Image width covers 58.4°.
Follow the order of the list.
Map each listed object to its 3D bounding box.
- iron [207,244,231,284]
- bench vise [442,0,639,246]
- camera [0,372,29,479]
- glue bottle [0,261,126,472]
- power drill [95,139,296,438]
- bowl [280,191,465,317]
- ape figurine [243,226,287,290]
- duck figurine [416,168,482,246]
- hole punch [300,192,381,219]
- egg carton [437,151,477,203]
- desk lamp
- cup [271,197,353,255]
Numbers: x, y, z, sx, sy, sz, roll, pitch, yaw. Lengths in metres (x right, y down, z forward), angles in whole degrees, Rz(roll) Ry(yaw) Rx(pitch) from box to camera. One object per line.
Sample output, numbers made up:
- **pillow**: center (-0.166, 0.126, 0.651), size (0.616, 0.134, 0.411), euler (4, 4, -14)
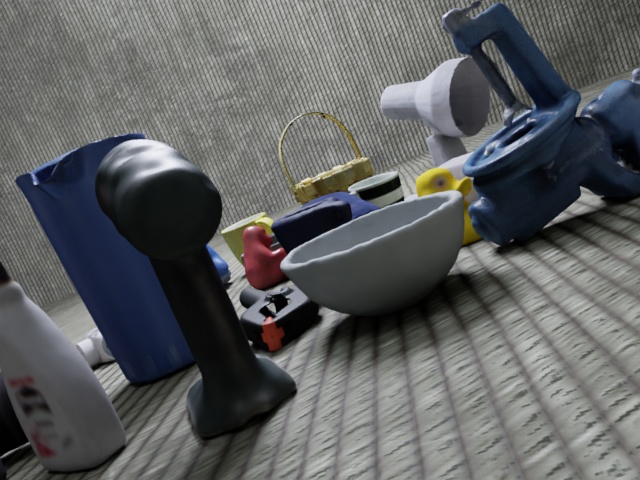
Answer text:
- **iron**: center (-0.263, 0.039, 1.065), size (0.119, 0.141, 0.257), euler (-26, 8, -26)
- **bench vise**: center (0.208, -0.128, 0.539), size (0.208, 0.220, 0.121), euler (-25, 8, -21)
- **camera**: center (-0.290, 0.150, 0.498), size (0.137, 0.101, 0.143), euler (-25, 8, -18)
- **glue bottle**: center (-0.209, 0.087, 0.421), size (0.078, 0.173, 0.037), euler (-18, 9, 30)
- **power drill**: center (-0.100, 0.023, 0.414), size (0.076, 0.208, 0.229), euler (-25, 8, -19)
- **bowl**: center (0.055, 0.020, 0.499), size (0.167, 0.075, 0.167), euler (-22, 7, 3)
- **ape figurine**: center (-0.084, 0.021, 0.846), size (0.076, 0.092, 0.077), euler (-26, 8, -28)
- **duck figurine**: center (0.133, -0.037, 0.637), size (0.104, 0.086, 0.078), euler (-15, 11, 47)
- **hole punch**: center (0.032, -0.024, 0.833), size (0.109, 0.091, 0.101), euler (-26, 8, -28)
- **egg carton**: center (0.224, -0.088, 0.802), size (0.150, 0.069, 0.107), euler (-17, 9, 39)
- **desk lamp**: center (0.194, -0.174, 0.951), size (0.118, 0.213, 0.202), euler (-28, 9, -38)
- **cup**: center (0.006, 0.002, 0.699), size (0.117, 0.095, 0.092), euler (-15, 10, 45)
